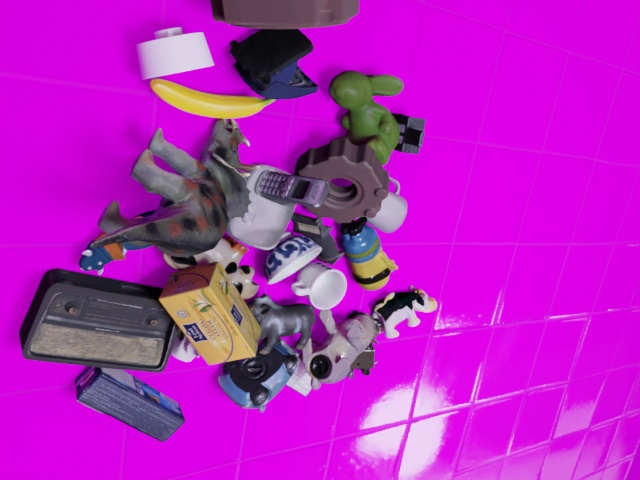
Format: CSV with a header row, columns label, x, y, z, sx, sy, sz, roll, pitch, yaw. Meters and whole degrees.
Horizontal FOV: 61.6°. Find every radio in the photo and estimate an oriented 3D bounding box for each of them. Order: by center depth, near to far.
label,x,y,z,sx,sy,sz,roll,pitch,yaw
radio,-0.348,0.133,0.877,0.229,0.073,0.131,17,99,-38

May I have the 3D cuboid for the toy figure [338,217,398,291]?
label,x,y,z,sx,sy,sz,roll,pitch,yaw
toy figure,0.091,0.029,1.124,0.089,0.082,0.180,-35,129,-4

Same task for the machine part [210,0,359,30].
label,x,y,z,sx,sy,sz,roll,pitch,yaw
machine part,-0.047,-0.363,0.786,0.202,0.201,0.087,4,118,12

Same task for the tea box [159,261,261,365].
label,x,y,z,sx,sy,sz,roll,pitch,yaw
tea box,-0.178,0.126,0.899,0.098,0.068,0.169,-16,125,18

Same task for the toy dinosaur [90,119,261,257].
label,x,y,z,sx,sy,sz,roll,pitch,yaw
toy dinosaur,-0.190,-0.049,0.778,0.192,0.405,0.131,29,120,-19

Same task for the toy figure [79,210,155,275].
label,x,y,z,sx,sy,sz,roll,pitch,yaw
toy figure,-0.312,0.002,0.862,0.154,0.058,0.064,-27,115,-17

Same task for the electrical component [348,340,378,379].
label,x,y,z,sx,sy,sz,roll,pitch,yaw
electrical component,0.099,0.269,1.246,0.078,0.045,0.102,-5,110,-1

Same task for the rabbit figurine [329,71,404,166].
label,x,y,z,sx,sy,sz,roll,pitch,yaw
rabbit figurine,0.087,-0.242,0.990,0.159,0.121,0.170,-47,129,-18

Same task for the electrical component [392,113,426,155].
label,x,y,z,sx,sy,sz,roll,pitch,yaw
electrical component,0.176,-0.209,1.063,0.048,0.119,0.074,-1,106,-33

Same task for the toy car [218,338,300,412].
label,x,y,z,sx,sy,sz,roll,pitch,yaw
toy car,-0.118,0.275,1.077,0.162,0.109,0.102,-36,147,-30

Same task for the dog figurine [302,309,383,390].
label,x,y,z,sx,sy,sz,roll,pitch,yaw
dog figurine,0.053,0.232,1.140,0.172,0.121,0.190,-54,152,4

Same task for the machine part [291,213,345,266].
label,x,y,z,sx,sy,sz,roll,pitch,yaw
machine part,-0.002,-0.003,1.059,0.138,0.084,0.039,56,51,-43

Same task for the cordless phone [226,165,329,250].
label,x,y,z,sx,sy,sz,roll,pitch,yaw
cordless phone,-0.065,-0.048,0.915,0.088,0.184,0.146,33,76,-42

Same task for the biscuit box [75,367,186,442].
label,x,y,z,sx,sy,sz,roll,pitch,yaw
biscuit box,-0.333,0.287,0.954,0.063,0.059,0.202,-45,126,-3

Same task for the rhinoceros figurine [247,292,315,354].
label,x,y,z,sx,sy,sz,roll,pitch,yaw
rhinoceros figurine,-0.100,0.156,1.035,0.190,0.073,0.112,4,120,-21

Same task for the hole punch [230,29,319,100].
label,x,y,z,sx,sy,sz,roll,pitch,yaw
hole punch,-0.072,-0.279,0.872,0.116,0.142,0.092,-30,148,-8

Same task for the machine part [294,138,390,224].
label,x,y,z,sx,sy,sz,roll,pitch,yaw
machine part,0.039,-0.103,0.990,0.179,0.179,0.056,48,37,-36

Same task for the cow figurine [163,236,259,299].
label,x,y,z,sx,sy,sz,roll,pitch,yaw
cow figurine,-0.187,0.050,0.945,0.194,0.086,0.127,35,89,-35

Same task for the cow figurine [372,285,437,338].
label,x,y,z,sx,sy,sz,roll,pitch,yaw
cow figurine,0.197,0.151,1.250,0.167,0.068,0.098,-25,114,-25

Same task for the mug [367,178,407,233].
label,x,y,z,sx,sy,sz,roll,pitch,yaw
mug,0.119,-0.080,1.102,0.107,0.081,0.109,20,93,-30
